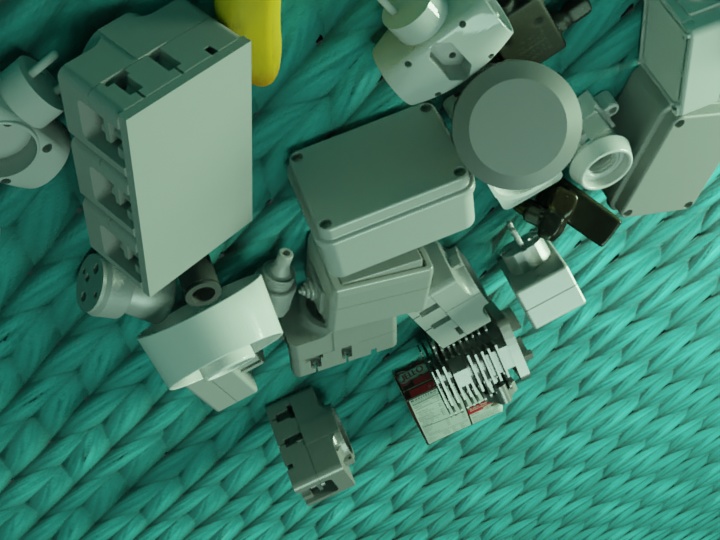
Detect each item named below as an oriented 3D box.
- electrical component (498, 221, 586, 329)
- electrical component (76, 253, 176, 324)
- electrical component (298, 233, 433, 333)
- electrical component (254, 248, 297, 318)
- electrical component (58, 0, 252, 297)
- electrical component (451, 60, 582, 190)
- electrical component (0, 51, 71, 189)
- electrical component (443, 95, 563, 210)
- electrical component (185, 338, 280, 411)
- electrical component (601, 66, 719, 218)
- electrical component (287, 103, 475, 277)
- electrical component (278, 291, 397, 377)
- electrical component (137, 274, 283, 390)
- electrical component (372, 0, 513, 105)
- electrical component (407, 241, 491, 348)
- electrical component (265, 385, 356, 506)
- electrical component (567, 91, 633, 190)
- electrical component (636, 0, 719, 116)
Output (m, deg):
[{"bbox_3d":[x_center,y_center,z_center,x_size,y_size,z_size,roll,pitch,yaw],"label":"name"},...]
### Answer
[{"bbox_3d":[0.140,-0.006,0.886,0.047,0.083,0.075,-29,108,7],"label":"electrical component"},{"bbox_3d":[-0.162,0.012,0.745,0.055,0.045,0.045,10,133,-39],"label":"electrical component"},{"bbox_3d":[0.000,0.000,0.811,0.096,0.061,0.061,-13,145,-16],"label":"electrical component"},{"bbox_3d":[-0.064,0.008,0.809,0.035,0.035,0.061,-3,138,-28],"label":"electrical component"},{"bbox_3d":[-0.116,-0.070,0.625,0.089,0.062,0.150,-40,155,-30],"label":"electrical component"},{"bbox_3d":[0.097,-0.094,0.683,0.080,0.051,0.080,0,107,1],"label":"electrical component"},{"bbox_3d":[-0.188,-0.090,0.590,0.079,0.044,0.077,-35,144,13],"label":"electrical component"},{"bbox_3d":[0.104,-0.088,0.760,0.050,0.055,0.089,-30,146,9],"label":"electrical component"},{"bbox_3d":[-0.101,0.066,0.852,0.077,0.047,0.065,-28,146,6],"label":"electrical component"},{"bbox_3d":[0.234,-0.099,0.823,0.078,0.057,0.113,-8,143,-22],"label":"electrical component"},{"bbox_3d":[0.015,-0.055,0.731,0.113,0.078,0.057,-21,149,-4],"label":"electrical component"},{"bbox_3d":[-0.019,0.039,0.863,0.089,0.050,0.055,-17,145,-10],"label":"electrical component"},{"bbox_3d":[-0.106,0.042,0.768,0.099,0.064,0.099,-27,173,-3],"label":"electrical component"},{"bbox_3d":[0.040,-0.149,0.650,0.077,0.043,0.079,-34,136,21],"label":"electrical component"},{"bbox_3d":[0.069,0.017,0.886,0.056,0.050,0.089,-31,146,11],"label":"electrical component"},{"bbox_3d":[-0.041,0.157,0.973,0.056,0.089,0.050,-25,146,1],"label":"electrical component"},{"bbox_3d":[0.169,-0.092,0.793,0.066,0.055,0.048,-37,144,18],"label":"electrical component"},{"bbox_3d":[0.232,-0.164,0.729,0.061,0.061,0.096,-21,146,-4],"label":"electrical component"}]
